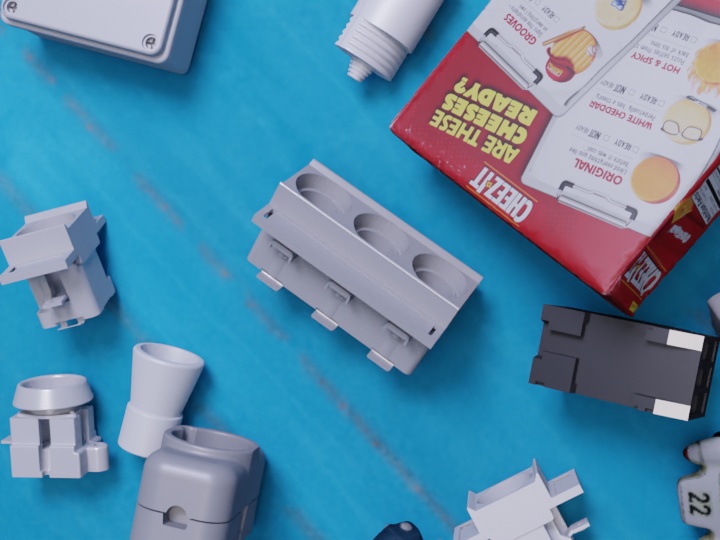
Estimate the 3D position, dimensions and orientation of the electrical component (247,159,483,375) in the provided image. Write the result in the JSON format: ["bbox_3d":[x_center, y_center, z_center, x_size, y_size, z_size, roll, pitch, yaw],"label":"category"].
[{"bbox_3d":[0.000,0.000,0.626,0.121,0.079,0.063,35,123,7],"label":"electrical component"}]

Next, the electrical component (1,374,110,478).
[{"bbox_3d":[-0.189,0.096,0.666,0.066,0.048,0.055,-1,98,8],"label":"electrical component"}]

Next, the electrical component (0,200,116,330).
[{"bbox_3d":[-0.181,-0.002,0.653,0.042,0.081,0.063,-13,111,9],"label":"electrical component"}]

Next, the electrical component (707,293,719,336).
[{"bbox_3d":[0.225,0.038,0.593,0.042,0.081,0.063,-30,57,6],"label":"electrical component"}]

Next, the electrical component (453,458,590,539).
[{"bbox_3d":[0.097,0.151,0.626,0.081,0.042,0.063,-28,87,8],"label":"electrical component"}]

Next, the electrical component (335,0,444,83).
[{"bbox_3d":[0.018,-0.148,0.637,0.043,0.043,0.081,32,94,7],"label":"electrical component"}]

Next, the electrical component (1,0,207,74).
[{"bbox_3d":[-0.148,-0.186,0.654,0.109,0.056,0.108,16,92,8],"label":"electrical component"}]

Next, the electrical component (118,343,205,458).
[{"bbox_3d":[-0.124,0.082,0.659,0.044,0.044,0.065,17,97,8],"label":"electrical component"}]

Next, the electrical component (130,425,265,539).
[{"bbox_3d":[-0.091,0.127,0.626,0.054,0.095,0.059,11,91,8],"label":"electrical component"}]
